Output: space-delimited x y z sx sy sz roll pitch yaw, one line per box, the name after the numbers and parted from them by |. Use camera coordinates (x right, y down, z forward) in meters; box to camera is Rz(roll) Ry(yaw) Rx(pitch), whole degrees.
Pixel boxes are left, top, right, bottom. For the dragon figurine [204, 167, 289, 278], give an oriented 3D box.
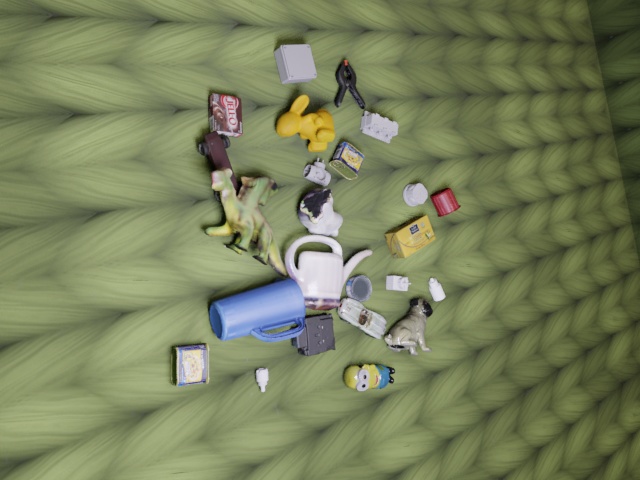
-0.171 -0.065 1.443 0.405 0.122 0.246 36 68 -45 | dragon figurine

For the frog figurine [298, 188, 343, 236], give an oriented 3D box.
0.005 -0.080 1.596 0.157 0.122 0.140 51 43 -61 | frog figurine

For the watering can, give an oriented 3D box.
0.034 0.103 1.573 0.346 0.103 0.226 10 79 -38 | watering can
